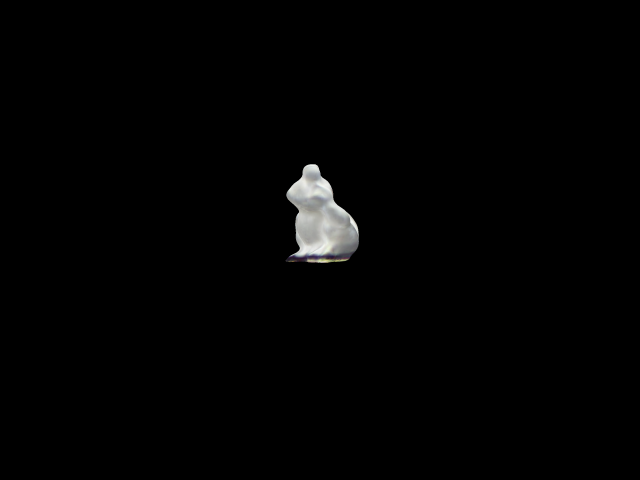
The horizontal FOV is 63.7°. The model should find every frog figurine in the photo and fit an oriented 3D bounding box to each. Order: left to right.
[{"bbox_3d":[0.003,-0.043,0.850,0.123,0.160,0.137,1,-2,-15],"label":"frog figurine"}]
